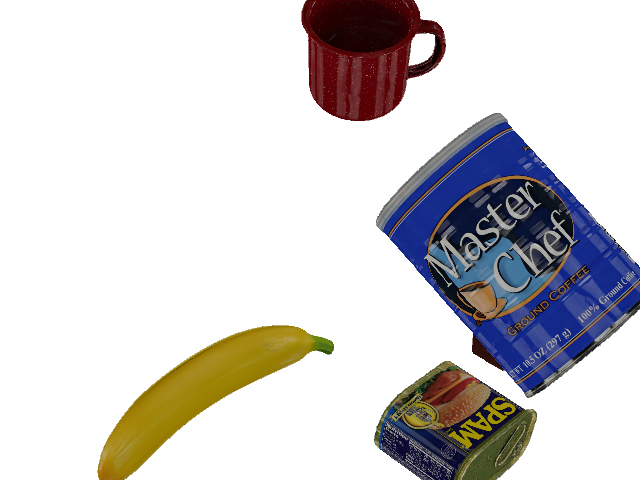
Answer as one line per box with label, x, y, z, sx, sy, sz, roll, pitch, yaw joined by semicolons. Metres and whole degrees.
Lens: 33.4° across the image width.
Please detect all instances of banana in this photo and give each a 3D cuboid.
banana;-0.083;0.111;0.762;0.198;0.069;0.037;-29;39;-2

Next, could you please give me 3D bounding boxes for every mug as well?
mug;0.043;-0.153;0.864;0.117;0.093;0.081;-6;-36;-5

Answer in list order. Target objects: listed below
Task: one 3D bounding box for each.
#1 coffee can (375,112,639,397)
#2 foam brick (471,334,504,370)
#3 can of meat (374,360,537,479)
coffee can;0.117;0.008;0.645;0.102;0.140;0.103;-39;-10;-8
foam brick;0.178;0.075;0.998;0.051;0.078;0.053;-7;18;-26
can of meat;0.105;0.148;0.835;0.084;0.057;0.101;32;41;31
